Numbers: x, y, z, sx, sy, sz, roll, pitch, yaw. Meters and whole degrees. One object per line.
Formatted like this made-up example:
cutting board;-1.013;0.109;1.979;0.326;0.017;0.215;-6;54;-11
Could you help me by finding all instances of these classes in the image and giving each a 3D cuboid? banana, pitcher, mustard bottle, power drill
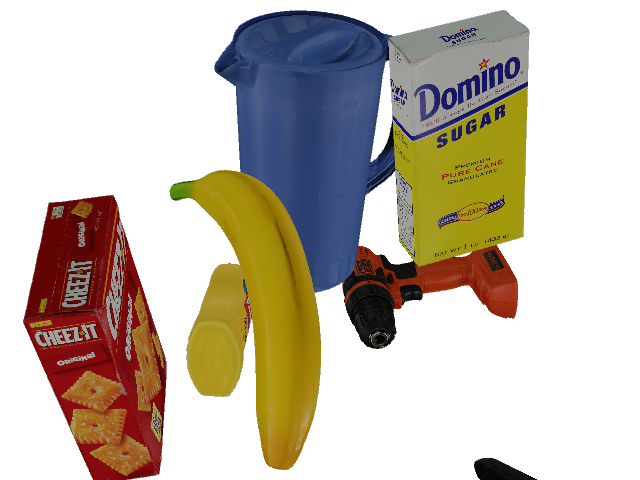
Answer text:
banana;-0.033;0.029;0.611;0.037;0.198;0.070;5;-39;-39
pitcher;-0.004;-0.078;0.974;0.149;0.243;0.144;16;36;18
mustard bottle;-0.102;0.080;1.172;0.058;0.096;0.191;1;27;4
power drill;0.118;0.056;1.180;0.187;0.057;0.184;-3;28;-5

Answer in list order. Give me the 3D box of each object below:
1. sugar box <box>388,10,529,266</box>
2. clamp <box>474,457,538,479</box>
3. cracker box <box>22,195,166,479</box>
sugar box;0.102;-0.071;0.782;0.093;0.176;0.048;-16;39;-12
clamp;0.206;0.240;0.844;0.210;0.036;0.164;0;33;25
cracker box;-0.198;0.091;0.982;0.072;0.214;0.164;-8;39;1
